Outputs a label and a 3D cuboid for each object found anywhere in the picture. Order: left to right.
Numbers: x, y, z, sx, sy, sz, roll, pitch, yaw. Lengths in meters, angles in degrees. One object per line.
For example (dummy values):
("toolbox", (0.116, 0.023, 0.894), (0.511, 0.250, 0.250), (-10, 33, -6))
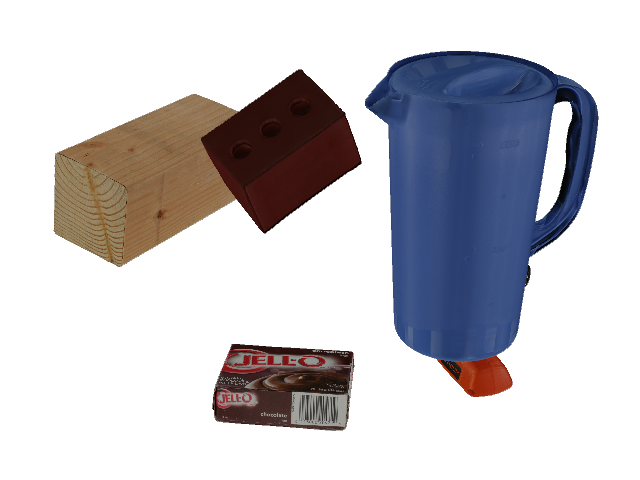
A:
("wood block", (-0.161, -0.066, 1.070), (0.090, 0.091, 0.205), (25, 34, 23))
("foam brick", (-0.024, -0.055, 0.654), (0.078, 0.053, 0.051), (-37, -33, -7))
("pudding box", (-0.029, 0.124, 0.914), (0.113, 0.039, 0.090), (5, 19, 3))
("pitcher", (0.128, -0.027, 0.881), (0.149, 0.243, 0.144), (17, 32, 30))
("power drill", (0.166, 0.066, 1.120), (0.057, 0.188, 0.184), (-10, 25, -14))
